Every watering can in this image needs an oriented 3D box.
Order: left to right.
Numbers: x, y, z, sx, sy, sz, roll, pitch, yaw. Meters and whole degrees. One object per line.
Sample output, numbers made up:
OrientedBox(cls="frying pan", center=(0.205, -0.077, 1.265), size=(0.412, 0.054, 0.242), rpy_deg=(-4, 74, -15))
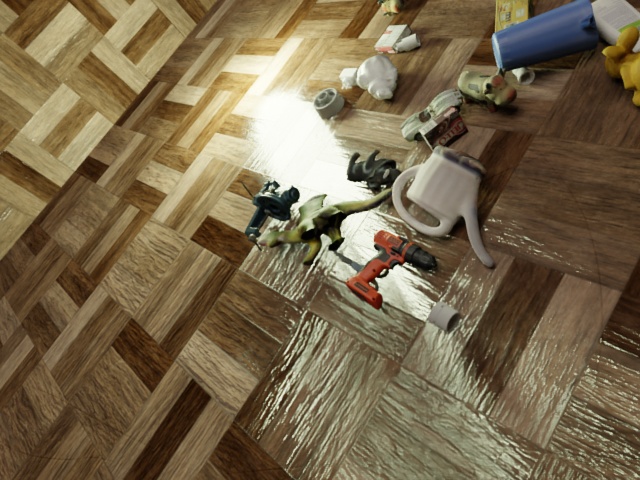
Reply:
OrientedBox(cls="watering can", center=(0.327, -0.099, 1.255), size=(0.352, 0.103, 0.223), rpy_deg=(38, 101, 39))

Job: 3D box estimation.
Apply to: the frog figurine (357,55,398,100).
OrientedBox(cls="frog figurine", center=(0.189, -0.530, 1.696), size=(0.137, 0.120, 0.163), rpy_deg=(-3, 43, 14))

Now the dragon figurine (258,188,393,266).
OrientedBox(cls="dragon figurine", center=(0.005, -0.076, 1.501), size=(0.410, 0.120, 0.247), rpy_deg=(-31, 35, 1))
